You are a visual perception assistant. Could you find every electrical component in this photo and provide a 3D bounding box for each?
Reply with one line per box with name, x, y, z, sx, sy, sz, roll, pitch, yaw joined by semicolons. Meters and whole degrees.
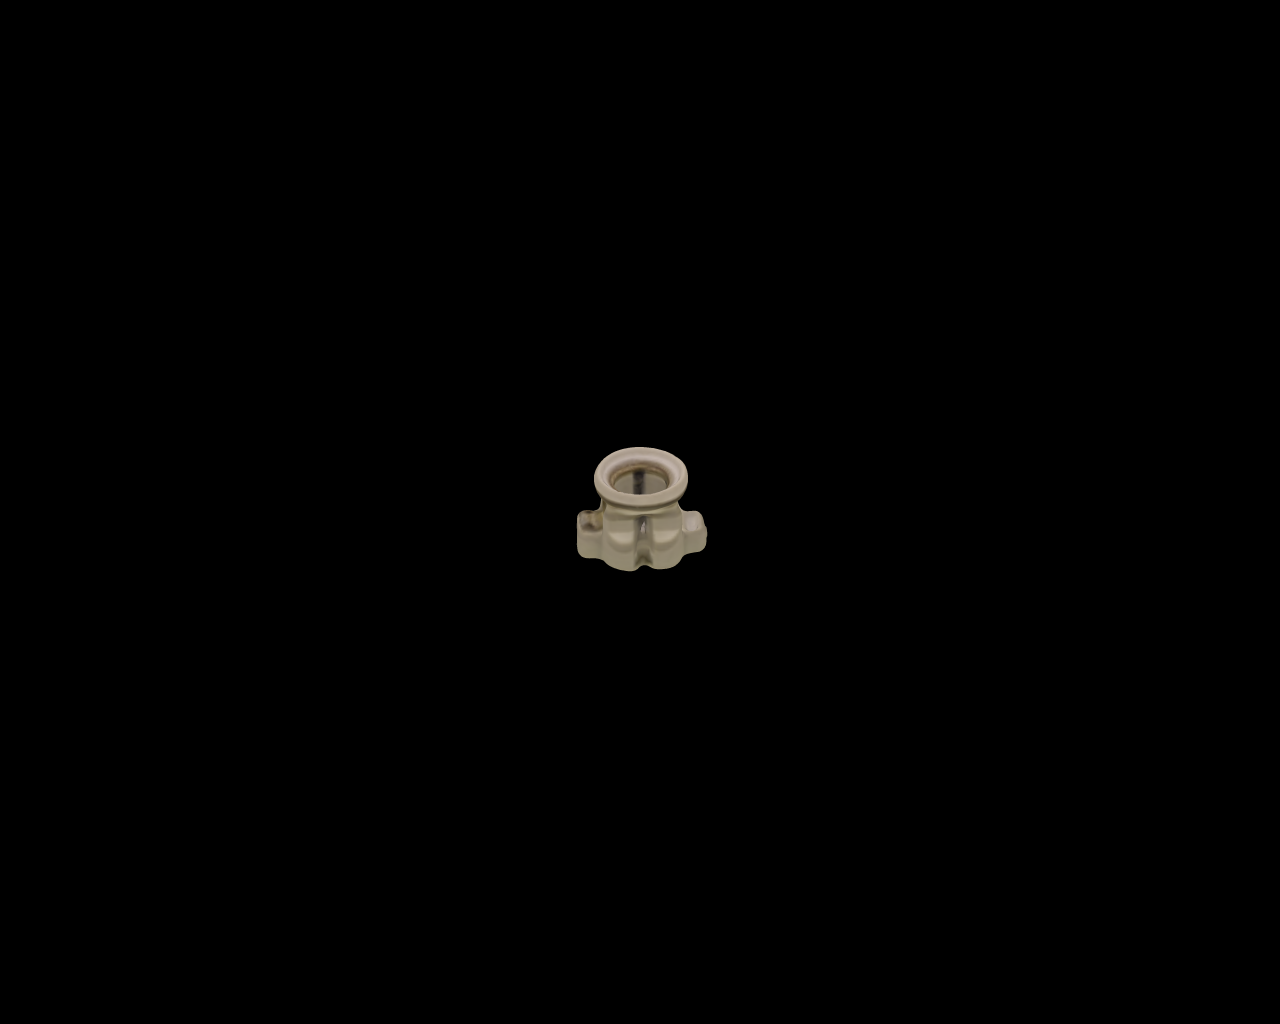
electrical component;0.001;-0.003;0.650;0.078;0.056;0.058;-2;36;-2
